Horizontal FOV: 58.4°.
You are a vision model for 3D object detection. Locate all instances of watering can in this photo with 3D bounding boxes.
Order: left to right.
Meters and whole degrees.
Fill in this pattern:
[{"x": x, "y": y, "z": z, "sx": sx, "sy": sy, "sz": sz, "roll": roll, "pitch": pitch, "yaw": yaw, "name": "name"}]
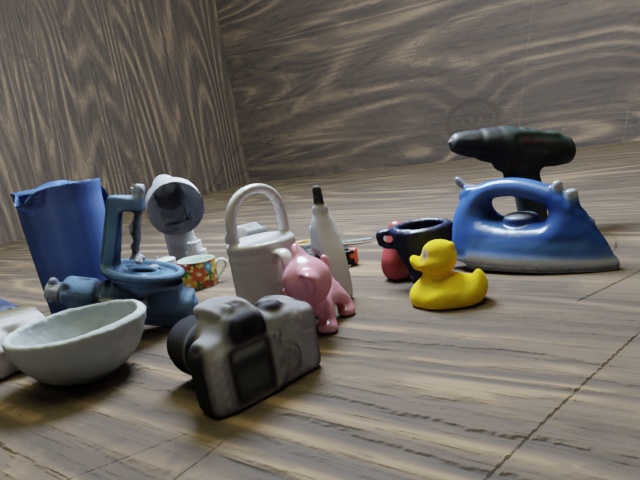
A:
[{"x": -0.087, "y": 0.017, "z": 0.818, "sx": 0.172, "sy": 0.194, "sz": 0.101, "roll": -1, "pitch": 14, "yaw": 38, "name": "watering can"}]

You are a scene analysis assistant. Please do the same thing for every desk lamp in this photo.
[{"x": -0.321, "y": -0.039, "z": 1.268, "sx": 0.118, "sy": 0.214, "sz": 0.202, "roll": -14, "pitch": 11, "yaw": -19, "name": "desk lamp"}]

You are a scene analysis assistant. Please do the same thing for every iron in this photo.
[{"x": 0.308, "y": -0.031, "z": 0.858, "sx": 0.119, "sy": 0.141, "sz": 0.257, "roll": -20, "pitch": 14, "yaw": -42, "name": "iron"}]

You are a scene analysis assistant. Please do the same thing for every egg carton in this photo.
[{"x": -0.438, "y": 0.142, "z": 0.814, "sx": 0.107, "sy": 0.069, "sz": 0.149, "roll": -17, "pitch": 13, "yaw": -33, "name": "egg carton"}]

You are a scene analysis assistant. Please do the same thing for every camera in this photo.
[{"x": -0.094, "y": 0.105, "z": 0.616, "sx": 0.143, "sy": 0.101, "sz": 0.136, "roll": -19, "pitch": 14, "yaw": -41, "name": "camera"}]

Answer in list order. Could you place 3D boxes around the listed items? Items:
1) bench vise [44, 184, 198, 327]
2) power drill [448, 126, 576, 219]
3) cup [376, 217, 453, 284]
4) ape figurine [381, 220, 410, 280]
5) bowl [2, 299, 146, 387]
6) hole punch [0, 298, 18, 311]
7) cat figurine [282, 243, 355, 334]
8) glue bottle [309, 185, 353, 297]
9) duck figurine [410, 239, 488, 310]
[{"x": -0.299, "y": 0.037, "z": 0.835, "sx": 0.208, "sy": 0.220, "sz": 0.121, "roll": -14, "pitch": 12, "yaw": -22, "name": "bench vise"}, {"x": 0.345, "y": -0.102, "z": 1.015, "sx": 0.230, "sy": 0.208, "sz": 0.075, "roll": -12, "pitch": 11, "yaw": -11, "name": "power drill"}, {"x": 0.143, "y": 0.022, "z": 0.853, "sx": 0.117, "sy": 0.095, "sz": 0.092, "roll": -5, "pitch": 12, "yaw": 25, "name": "cup"}, {"x": 0.131, "y": 0.014, "z": 0.915, "sx": 0.076, "sy": 0.092, "sz": 0.077, "roll": -12, "pitch": 11, "yaw": -12, "name": "ape figurine"}, {"x": -0.294, "y": 0.134, "z": 0.711, "sx": 0.167, "sy": 0.075, "sz": 0.167, "roll": -9, "pitch": 11, "yaw": 2, "name": "bowl"}, {"x": -0.561, "y": 0.128, "z": 0.942, "sx": 0.101, "sy": 0.091, "sz": 0.109, "roll": -6, "pitch": 11, "yaw": 20, "name": "hole punch"}, {"x": -0.008, "y": 0.057, "z": 0.739, "sx": 0.067, "sy": 0.118, "sz": 0.128, "roll": -6, "pitch": 12, "yaw": 21, "name": "cat figurine"}, {"x": 0.008, "y": 0.003, "z": 0.861, "sx": 0.037, "sy": 0.173, "sz": 0.078, "roll": -15, "pitch": 12, "yaw": -23, "name": "glue bottle"}, {"x": 0.165, "y": 0.041, "z": 0.754, "sx": 0.104, "sy": 0.086, "sz": 0.078, "roll": -4, "pitch": 12, "yaw": 29, "name": "duck figurine"}]
